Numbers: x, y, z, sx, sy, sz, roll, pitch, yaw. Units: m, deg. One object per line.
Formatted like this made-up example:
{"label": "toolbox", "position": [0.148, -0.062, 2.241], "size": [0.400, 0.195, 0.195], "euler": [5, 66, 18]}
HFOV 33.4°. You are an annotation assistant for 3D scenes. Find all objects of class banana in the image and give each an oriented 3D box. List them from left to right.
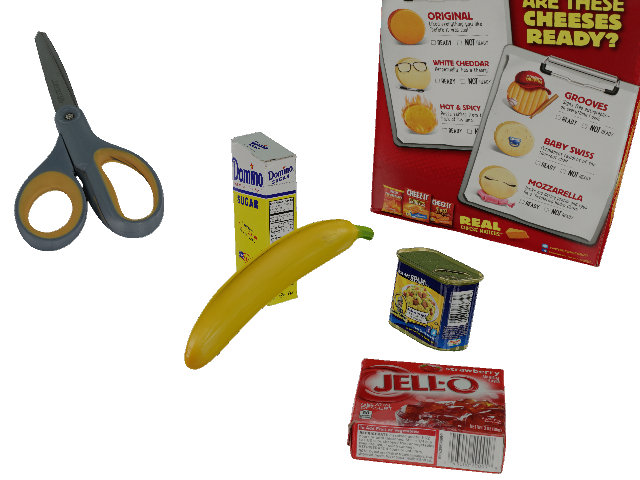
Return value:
{"label": "banana", "position": [-0.041, 0.038, 0.892], "size": [0.198, 0.037, 0.069], "euler": [-35, -43, -2]}

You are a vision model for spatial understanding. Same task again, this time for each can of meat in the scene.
{"label": "can of meat", "position": [0.122, 0.064, 1.152], "size": [0.057, 0.084, 0.102], "euler": [-5, 21, -35]}

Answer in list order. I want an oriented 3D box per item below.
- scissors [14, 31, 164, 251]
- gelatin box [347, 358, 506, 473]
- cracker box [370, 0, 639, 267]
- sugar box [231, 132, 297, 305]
{"label": "scissors", "position": [-0.171, -0.062, 0.671], "size": [0.096, 0.016, 0.202], "euler": [-30, 55, -22]}
{"label": "gelatin box", "position": [0.064, 0.101, 0.631], "size": [0.089, 0.030, 0.073], "euler": [5, 24, 7]}
{"label": "cracker box", "position": [0.123, -0.100, 0.687], "size": [0.164, 0.214, 0.072], "euler": [14, 41, 16]}
{"label": "sugar box", "position": [-0.064, -0.025, 1.208], "size": [0.048, 0.176, 0.093], "euler": [-15, 28, -25]}
